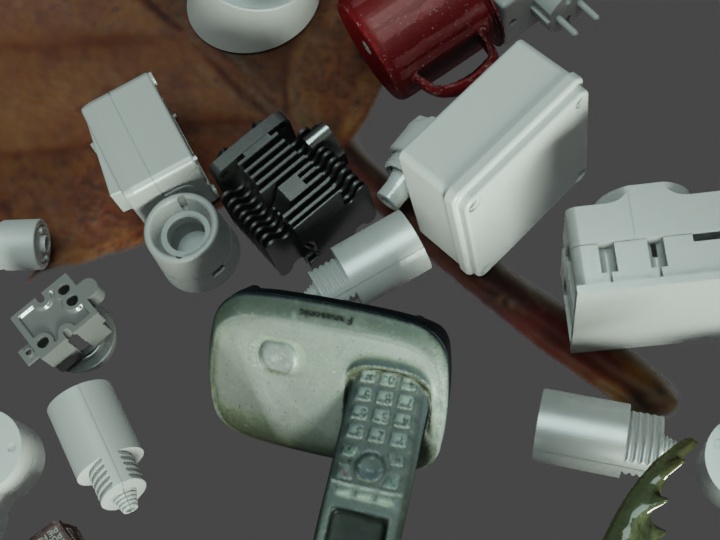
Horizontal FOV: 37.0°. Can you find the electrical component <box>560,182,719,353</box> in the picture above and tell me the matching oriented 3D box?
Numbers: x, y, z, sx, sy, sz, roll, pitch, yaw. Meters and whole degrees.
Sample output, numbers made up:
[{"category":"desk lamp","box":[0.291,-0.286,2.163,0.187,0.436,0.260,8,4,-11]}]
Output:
[{"category":"electrical component","box":[0.213,-0.005,0.620,0.186,0.105,0.060,-6,67,6]}]

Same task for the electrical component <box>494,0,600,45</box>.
[{"category":"electrical component","box":[0.131,-0.190,0.740,0.083,0.047,0.075,-37,67,-7]}]

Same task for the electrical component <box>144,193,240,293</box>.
[{"category":"electrical component","box":[-0.111,-0.019,0.709,0.055,0.047,0.055,-3,68,8]}]

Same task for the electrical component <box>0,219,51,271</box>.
[{"category":"electrical component","box":[-0.245,-0.017,0.733,0.065,0.044,0.044,-2,68,3]}]

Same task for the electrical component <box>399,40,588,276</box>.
[{"category":"electrical component","box":[0.085,-0.066,0.664,0.109,0.108,0.056,-44,66,-9]}]

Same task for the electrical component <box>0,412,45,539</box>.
[{"category":"electrical component","box":[-0.252,0.148,0.648,0.052,0.073,0.138,23,73,17]}]

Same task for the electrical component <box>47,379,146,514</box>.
[{"category":"electrical component","box":[-0.158,0.113,0.664,0.043,0.043,0.081,-30,67,-4]}]

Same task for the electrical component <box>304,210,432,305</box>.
[{"category":"electrical component","box":[0.000,0.000,0.685,0.081,0.043,0.043,-30,67,-3]}]

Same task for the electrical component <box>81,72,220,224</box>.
[{"category":"electrical component","box":[-0.148,-0.082,0.732,0.061,0.061,0.096,-29,67,-4]}]

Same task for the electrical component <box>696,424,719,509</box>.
[{"category":"electrical component","box":[0.253,0.081,0.596,0.138,0.073,0.052,-33,67,-5]}]

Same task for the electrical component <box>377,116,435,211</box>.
[{"category":"electrical component","box":[0.037,-0.068,0.707,0.043,0.043,0.062,35,78,20]}]

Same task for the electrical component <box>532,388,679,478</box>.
[{"category":"electrical component","box":[0.144,0.097,0.623,0.081,0.043,0.043,9,70,12]}]

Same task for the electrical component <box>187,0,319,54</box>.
[{"category":"electrical component","box":[-0.078,-0.211,0.785,0.099,0.064,0.099,2,67,-6]}]

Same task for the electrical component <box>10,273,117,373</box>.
[{"category":"electrical component","box":[-0.186,0.038,0.692,0.066,0.055,0.048,-41,68,-8]}]
